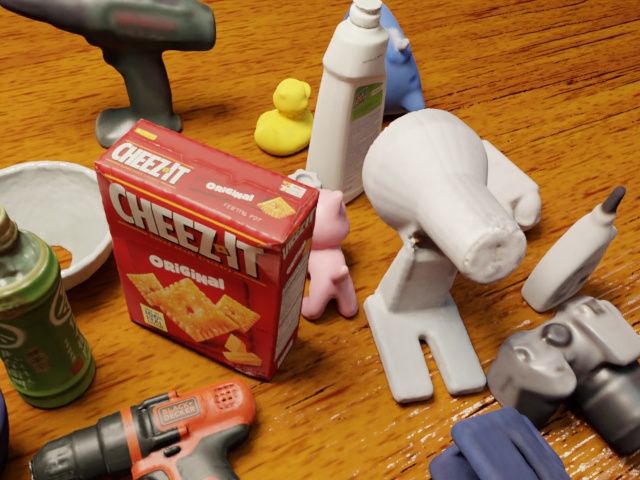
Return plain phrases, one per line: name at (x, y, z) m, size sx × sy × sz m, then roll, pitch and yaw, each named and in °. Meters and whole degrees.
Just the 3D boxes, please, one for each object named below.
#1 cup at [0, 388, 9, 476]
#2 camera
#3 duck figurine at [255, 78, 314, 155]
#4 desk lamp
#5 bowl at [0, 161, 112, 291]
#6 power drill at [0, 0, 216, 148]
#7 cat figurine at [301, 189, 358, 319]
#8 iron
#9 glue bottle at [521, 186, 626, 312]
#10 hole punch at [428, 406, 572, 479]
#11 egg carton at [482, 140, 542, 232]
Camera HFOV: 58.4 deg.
cup at (-0.287, 0.165, 0.432) m, size 0.091 × 0.095 × 0.118 m, roll 34°, pitch 53°, yaw 20°
camera at (0.258, 0.132, 0.542) m, size 0.143 × 0.101 × 0.136 m, roll -19°, pitch 55°, yaw -23°
duck figurine at (-0.044, -0.171, 0.764) m, size 0.077 × 0.086 × 0.105 m, roll 27°, pitch 51°, yaw 14°
desk lamp at (0.113, 0.013, 0.547) m, size 0.118 × 0.213 × 0.203 m, roll -6°, pitch 51°, yaw -14°
bowl at (-0.285, 0.000, 0.588) m, size 0.167 × 0.075 × 0.167 m, roll 5°, pitch 49°, yaw -5°
power drill at (-0.240, -0.215, 0.690) m, size 0.230 × 0.208 × 0.075 m, roll -9°, pitch 51°, yaw -16°
cat figurine at (0.006, 0.002, 0.603) m, size 0.067 × 0.118 × 0.127 m, roll -7°, pitch 51°, yaw -14°
iron at (0.075, -0.294, 0.851) m, size 0.119 × 0.141 × 0.258 m, roll -8°, pitch 51°, yaw -15°
glue bottle at (0.276, 0.007, 0.604) m, size 0.078 × 0.173 × 0.037 m, roll -21°, pitch 56°, yaw -24°
hole punch at (0.160, 0.195, 0.480) m, size 0.101 × 0.091 × 0.108 m, roll -19°, pitch 55°, yaw -23°
egg carton at (0.201, -0.061, 0.720) m, size 0.107 × 0.069 × 0.150 m, roll -23°, pitch 57°, yaw -26°
